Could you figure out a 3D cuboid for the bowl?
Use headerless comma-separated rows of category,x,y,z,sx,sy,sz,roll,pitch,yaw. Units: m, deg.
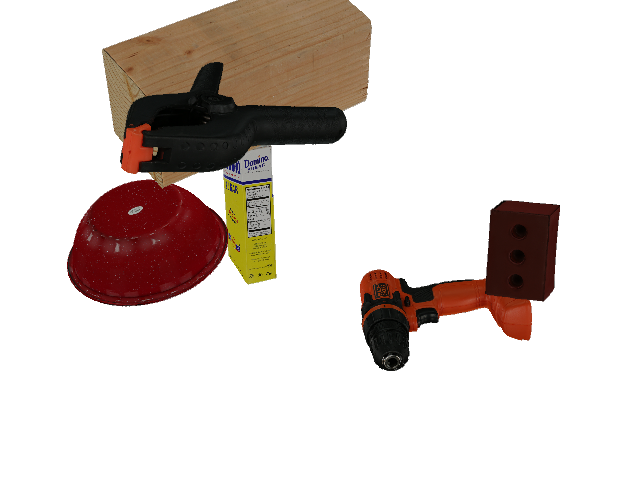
bowl,-0.173,-0.010,1.034,0.162,0.055,0.162,-6,40,5

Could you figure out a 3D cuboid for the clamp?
clamp,-0.076,-0.082,0.701,0.120,0.039,0.171,23,26,34

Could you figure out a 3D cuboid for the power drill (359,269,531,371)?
power drill,0.139,0.084,1.208,0.187,0.057,0.184,-3,27,-1

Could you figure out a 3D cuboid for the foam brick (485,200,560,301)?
foam brick,0.175,0.008,0.924,0.053,0.078,0.051,6,15,21

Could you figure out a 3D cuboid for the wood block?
wood block,-0.067,-0.138,0.900,0.205,0.091,0.090,-26,53,-24

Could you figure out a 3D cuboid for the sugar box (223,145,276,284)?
sugar box,-0.089,-0.045,1.312,0.048,0.176,0.093,-12,26,-17
